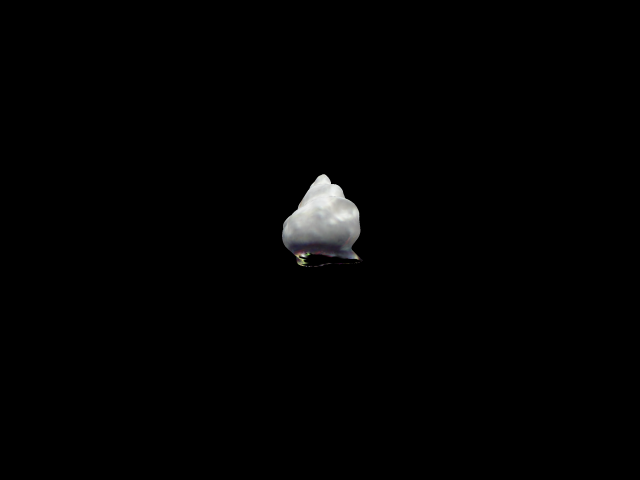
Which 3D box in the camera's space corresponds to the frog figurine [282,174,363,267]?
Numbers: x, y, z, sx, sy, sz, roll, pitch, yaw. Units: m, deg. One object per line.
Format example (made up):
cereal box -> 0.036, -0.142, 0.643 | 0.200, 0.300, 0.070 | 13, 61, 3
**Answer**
frog figurine -> 0.003, -0.043, 0.850 | 0.136, 0.162, 0.122 | -17, -24, 42
